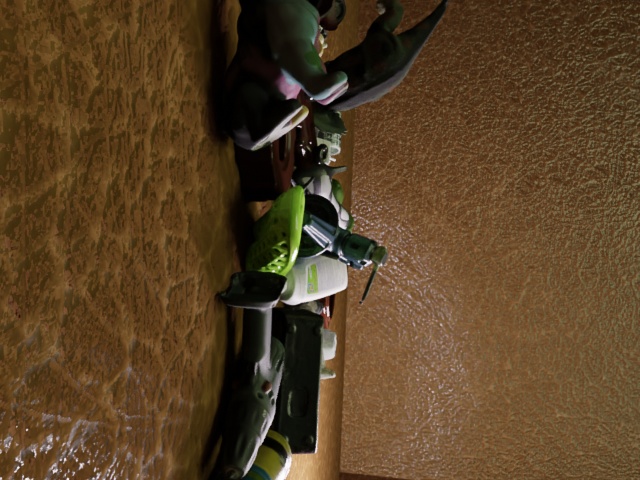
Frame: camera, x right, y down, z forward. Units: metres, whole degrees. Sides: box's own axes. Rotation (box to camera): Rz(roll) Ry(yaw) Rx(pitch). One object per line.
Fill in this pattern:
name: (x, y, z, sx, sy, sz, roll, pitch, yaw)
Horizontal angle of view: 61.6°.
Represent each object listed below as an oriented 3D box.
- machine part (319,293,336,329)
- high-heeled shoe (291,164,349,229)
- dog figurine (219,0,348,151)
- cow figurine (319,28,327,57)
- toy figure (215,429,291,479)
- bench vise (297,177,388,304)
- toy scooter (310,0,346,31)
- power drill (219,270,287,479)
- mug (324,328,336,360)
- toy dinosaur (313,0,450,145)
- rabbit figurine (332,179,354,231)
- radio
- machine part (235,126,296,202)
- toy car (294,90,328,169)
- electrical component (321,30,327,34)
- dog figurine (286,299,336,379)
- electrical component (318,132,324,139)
machine part: (-0.009, 0.099, 1.287, 0.201, 0.087, 0.201, 85, 10, -59)
high-heeled shoe: (-0.015, -0.055, 1.083, 0.145, 0.086, 0.248, -22, 137, -38)
dog figurine: (-0.069, -0.234, 0.608, 0.219, 0.191, 0.108, 58, 14, -3)
cow figurine: (-0.017, -0.436, 1.072, 0.098, 0.068, 0.167, -78, 172, -86)
toy figure: (-0.090, 0.315, 0.692, 0.180, 0.089, 0.082, -63, 162, -79)
bench vise: (0.004, -0.012, 0.950, 0.129, 0.224, 0.240, -55, 153, 0)
toy scooter: (-0.029, -0.403, 0.872, 0.135, 0.075, 0.183, -55, 136, -22)
power drill: (-0.086, 0.156, 0.699, 0.232, 0.086, 0.207, -72, 160, -70)
mug: (-0.016, 0.221, 1.184, 0.109, 0.107, 0.080, -71, 164, -58)
toy dinosaur: (0.074, -0.294, 0.948, 0.131, 0.405, 0.192, 31, 38, -53)
rabbit figurine: (0.028, -0.068, 1.365, 0.159, 0.121, 0.170, 95, 5, -60)
radio: (-0.049, 0.228, 0.886, 0.131, 0.073, 0.229, 164, -70, -72)
machine part: (-0.072, -0.143, 0.771, 0.179, 0.056, 0.179, 4, 91, -83)
toy car: (-0.039, -0.194, 0.873, 0.053, 0.089, 0.202, -58, 158, -31)
electrical component: (-0.009, -0.508, 1.173, 0.075, 0.048, 0.119, -69, 163, -70)
dog figurine: (-0.045, 0.184, 1.060, 0.172, 0.121, 0.190, 78, 2, -76)
electrical component: (-0.021, -0.259, 1.139, 0.115, 0.058, 0.134, 36, 58, -84)
